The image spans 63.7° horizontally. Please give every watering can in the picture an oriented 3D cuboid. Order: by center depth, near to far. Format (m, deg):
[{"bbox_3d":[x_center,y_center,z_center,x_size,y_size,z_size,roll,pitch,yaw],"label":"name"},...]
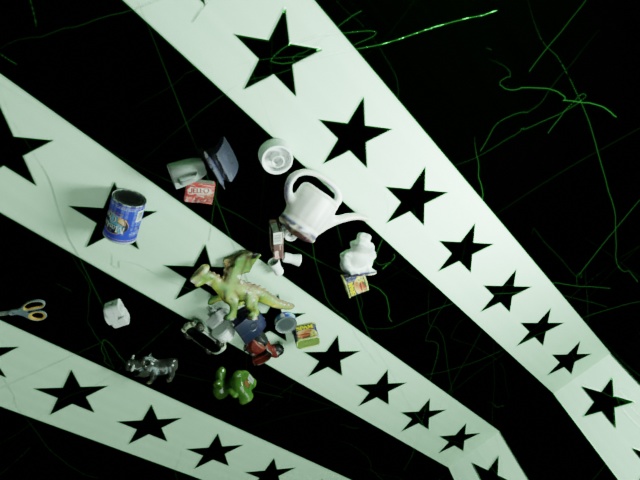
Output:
[{"bbox_3d":[0.005,-0.087,1.732,0.344,0.105,0.225,36,87,-27],"label":"watering can"}]

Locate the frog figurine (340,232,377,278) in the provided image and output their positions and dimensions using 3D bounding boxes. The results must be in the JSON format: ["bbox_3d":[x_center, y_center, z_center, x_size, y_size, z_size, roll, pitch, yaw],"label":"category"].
[{"bbox_3d":[0.139,0.053,1.901,0.137,0.122,0.160,-4,88,-4],"label":"frog figurine"}]

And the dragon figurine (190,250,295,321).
[{"bbox_3d":[-0.264,0.153,1.839,0.411,0.124,0.239,0,114,-27],"label":"dragon figurine"}]
